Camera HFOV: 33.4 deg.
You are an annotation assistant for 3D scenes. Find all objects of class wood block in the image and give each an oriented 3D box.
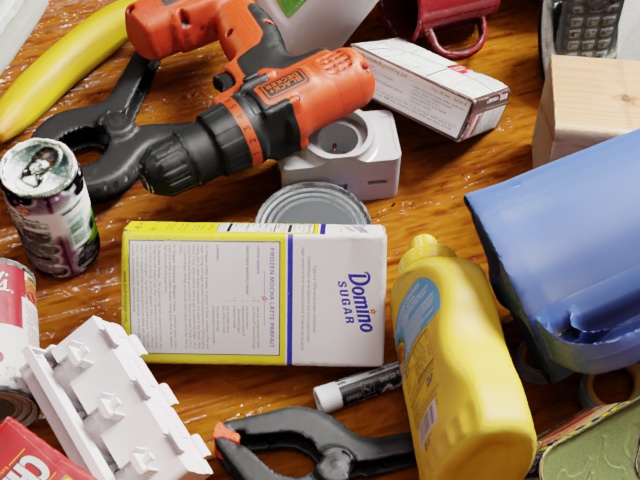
[{"bbox_3d":[0.267,-0.069,0.785,0.206,0.090,0.090,5,46,4],"label":"wood block"}]

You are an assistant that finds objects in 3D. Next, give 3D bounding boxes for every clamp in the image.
[{"bbox_3d":[-0.159,-0.089,0.842,0.209,0.036,0.165,-28,56,-19],"label":"clamp"},{"bbox_3d":[0.012,0.158,0.665,0.171,0.039,0.120,7,45,5],"label":"clamp"}]

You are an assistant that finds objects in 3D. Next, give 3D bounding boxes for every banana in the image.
[{"bbox_3d":[-0.202,-0.146,0.869,0.197,0.070,0.037,-45,109,-20],"label":"banana"}]

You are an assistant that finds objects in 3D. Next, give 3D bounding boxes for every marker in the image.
[{"bbox_3d":[0.054,0.090,0.725,0.121,0.020,0.020,-18,57,-12],"label":"marker"}]

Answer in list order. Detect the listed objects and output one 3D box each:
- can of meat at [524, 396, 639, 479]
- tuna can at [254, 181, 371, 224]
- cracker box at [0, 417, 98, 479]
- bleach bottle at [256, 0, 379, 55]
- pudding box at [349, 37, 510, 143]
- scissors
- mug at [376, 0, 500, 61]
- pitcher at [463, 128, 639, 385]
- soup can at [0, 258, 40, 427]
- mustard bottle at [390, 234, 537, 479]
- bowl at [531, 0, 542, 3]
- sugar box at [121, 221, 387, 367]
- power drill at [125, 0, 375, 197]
[{"bbox_3d":[0.164,0.137,0.645,0.102,0.084,0.057,-25,83,-17],"label":"can of meat"},{"bbox_3d":[-0.005,0.001,0.779,0.086,0.034,0.086,0,55,0],"label":"tuna can"},{"bbox_3d":[-0.165,0.206,0.526,0.072,0.214,0.164,31,61,17],"label":"cracker box"},{"bbox_3d":[0.043,-0.255,0.832,0.067,0.251,0.102,9,49,-37],"label":"bleach bottle"},{"bbox_3d":[0.082,-0.120,0.836,0.114,0.039,0.089,27,25,20],"label":"pudding box"},{"bbox_3d":[0.230,0.057,0.748,0.201,0.016,0.096,-27,56,-16],"label":"scissors"},{"bbox_3d":[0.103,-0.206,0.896,0.081,0.093,0.117,-15,76,-16],"label":"mug"},{"bbox_3d":[0.224,-0.009,0.664,0.243,0.145,0.149,-24,71,5],"label":"pitcher"},{"bbox_3d":[-0.222,0.072,0.711,0.068,0.068,0.102,-9,56,-6],"label":"soup can"},{"bbox_3d":[0.080,0.068,0.666,0.058,0.096,0.191,4,43,-13],"label":"mustard bottle"},{"bbox_3d":[0.207,-0.261,0.948,0.162,0.055,0.162,0,55,0],"label":"bowl"},{"bbox_3d":[-0.044,0.036,0.721,0.176,0.093,0.048,1,12,-1],"label":"sugar box"},{"bbox_3d":[-0.077,-0.123,0.801,0.184,0.057,0.188,-27,52,-14],"label":"power drill"}]
